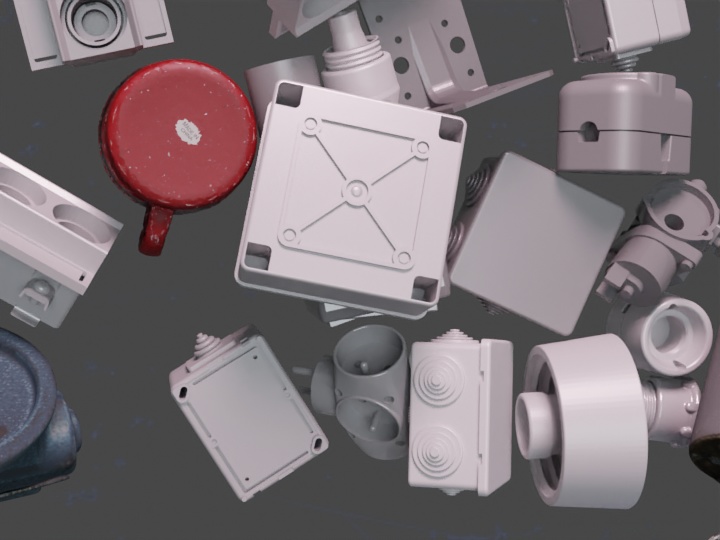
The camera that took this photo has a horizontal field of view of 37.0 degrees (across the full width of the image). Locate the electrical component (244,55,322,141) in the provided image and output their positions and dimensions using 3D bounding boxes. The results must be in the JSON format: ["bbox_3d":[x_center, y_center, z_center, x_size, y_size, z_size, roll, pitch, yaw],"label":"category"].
[{"bbox_3d":[-0.039,-0.084,0.644,0.043,0.043,0.081,-15,98,-10],"label":"electrical component"}]

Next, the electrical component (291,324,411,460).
[{"bbox_3d":[-0.004,0.073,0.658,0.079,0.044,0.077,6,135,22],"label":"electrical component"}]

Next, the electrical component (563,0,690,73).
[{"bbox_3d":[0.165,-0.170,0.670,0.061,0.062,0.096,-15,98,-10],"label":"electrical component"}]

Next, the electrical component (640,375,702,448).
[{"bbox_3d":[0.190,0.090,0.708,0.062,0.048,0.048,8,93,-6],"label":"electrical component"}]

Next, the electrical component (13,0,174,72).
[{"bbox_3d":[-0.158,-0.178,0.601,0.079,0.063,0.121,-14,98,-10],"label":"electrical component"}]

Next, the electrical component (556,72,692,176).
[{"bbox_3d":[0.164,-0.089,0.662,0.095,0.054,0.059,-4,97,-50],"label":"electrical component"}]

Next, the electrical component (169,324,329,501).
[{"bbox_3d":[-0.071,0.077,0.643,0.062,0.061,0.096,-32,100,-7],"label":"electrical component"}]

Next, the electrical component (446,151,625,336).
[{"bbox_3d":[0.104,-0.017,0.677,0.100,0.048,0.099,24,90,-13],"label":"electrical component"}]

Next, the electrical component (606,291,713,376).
[{"bbox_3d":[0.196,0.041,0.703,0.055,0.047,0.055,-1,95,-12],"label":"electrical component"}]

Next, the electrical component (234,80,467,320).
[{"bbox_3d":[-0.005,-0.037,0.588,0.109,0.056,0.108,11,79,-6],"label":"electrical component"}]

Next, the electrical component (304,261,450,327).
[{"bbox_3d":[0.000,0.000,0.650,0.096,0.062,0.061,-12,97,-10],"label":"electrical component"}]

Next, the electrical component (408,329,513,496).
[{"bbox_3d":[0.062,0.086,0.650,0.048,0.100,0.099,0,86,16],"label":"electrical component"}]

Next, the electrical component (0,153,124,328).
[{"bbox_3d":[-0.205,-0.025,0.604,0.121,0.078,0.063,31,110,-13],"label":"electrical component"}]

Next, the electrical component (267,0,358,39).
[{"bbox_3d":[-0.008,-0.194,0.613,0.121,0.078,0.063,-37,77,-25],"label":"electrical component"}]

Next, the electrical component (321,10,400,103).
[{"bbox_3d":[-0.003,-0.121,0.637,0.043,0.043,0.062,-20,111,-9],"label":"electrical component"}]

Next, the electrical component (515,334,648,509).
[{"bbox_3d":[0.130,0.095,0.666,0.060,0.108,0.108,-3,96,-5],"label":"electrical component"}]
